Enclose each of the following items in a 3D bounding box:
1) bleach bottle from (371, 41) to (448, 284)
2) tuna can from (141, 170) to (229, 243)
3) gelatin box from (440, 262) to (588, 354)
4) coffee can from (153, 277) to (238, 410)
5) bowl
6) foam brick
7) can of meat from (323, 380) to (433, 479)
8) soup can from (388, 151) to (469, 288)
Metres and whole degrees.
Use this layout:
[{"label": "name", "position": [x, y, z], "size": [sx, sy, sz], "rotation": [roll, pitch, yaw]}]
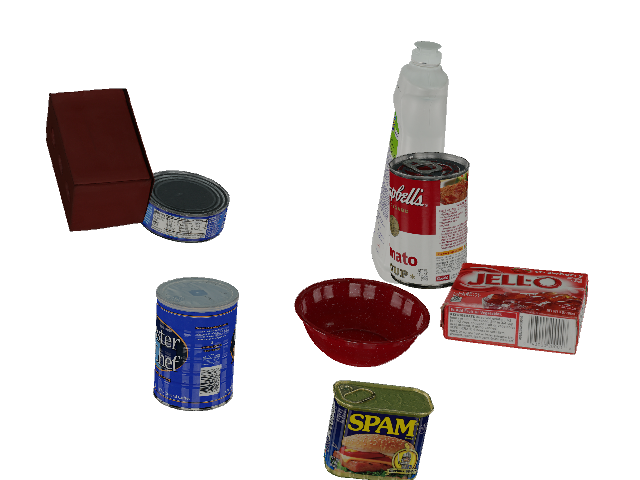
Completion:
[{"label": "bleach bottle", "position": [0.101, -0.085, 1.144], "size": [0.068, 0.251, 0.102], "rotation": [1, 26, -8]}, {"label": "tuna can", "position": [-0.133, -0.033, 1.031], "size": [0.086, 0.034, 0.086], "rotation": [11, 29, -6]}, {"label": "gelatin box", "position": [0.131, 0.043, 0.718], "size": [0.089, 0.030, 0.073], "rotation": [6, 22, 17]}, {"label": "coffee can", "position": [-0.158, 0.129, 1.345], "size": [0.103, 0.140, 0.103], "rotation": [4, 18, -2]}, {"label": "bowl", "position": [0.048, 0.105, 1.276], "size": [0.162, 0.055, 0.162], "rotation": [4, 25, -2]}, {"label": "foam brick", "position": [-0.146, -0.053, 0.698], "size": [0.051, 0.078, 0.053], "rotation": [-9, -30, -23]}, {"label": "can of meat", "position": [0.057, 0.196, 1.091], "size": [0.102, 0.084, 0.057], "rotation": [7, 18, -7]}, {"label": "soup can", "position": [0.093, -0.018, 0.915], "size": [0.068, 0.102, 0.068], "rotation": [-2, 22, 0]}]
